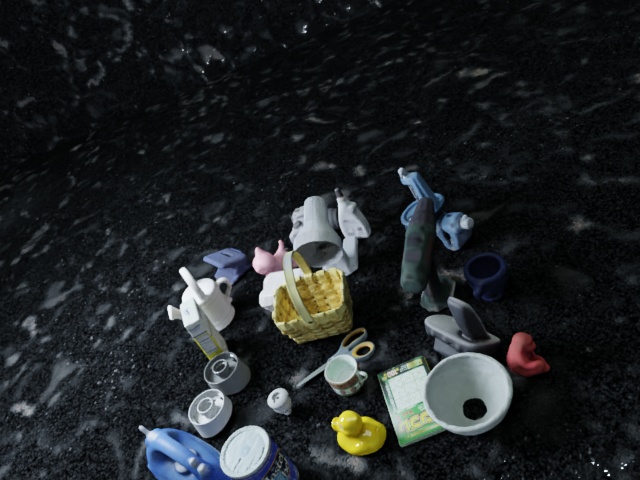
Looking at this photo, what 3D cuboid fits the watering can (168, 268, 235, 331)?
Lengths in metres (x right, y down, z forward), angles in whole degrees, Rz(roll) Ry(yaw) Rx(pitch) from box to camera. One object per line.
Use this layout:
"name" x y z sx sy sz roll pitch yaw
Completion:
"watering can" -0.320 0.155 1.520 0.100 0.195 0.173 12 52 41

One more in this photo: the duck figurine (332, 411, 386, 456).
"duck figurine" 0.072 0.367 1.114 0.104 0.086 0.077 -6 42 26

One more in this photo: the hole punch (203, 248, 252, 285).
"hole punch" -0.273 0.063 1.686 0.108 0.091 0.101 17 56 44

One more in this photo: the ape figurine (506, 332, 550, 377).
"ape figurine" 0.390 0.213 1.091 0.076 0.092 0.078 -12 40 21

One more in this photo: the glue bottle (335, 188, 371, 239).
"glue bottle" 0.078 -0.075 1.559 0.078 0.173 0.037 -5 43 28

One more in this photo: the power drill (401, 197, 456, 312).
"power drill" 0.240 0.048 1.282 0.075 0.209 0.230 -5 43 28

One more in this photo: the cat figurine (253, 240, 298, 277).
"cat figurine" -0.134 0.057 1.583 0.067 0.118 0.128 16 55 43

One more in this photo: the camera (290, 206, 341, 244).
"camera" -0.009 -0.045 1.640 0.136 0.101 0.143 -11 40 21

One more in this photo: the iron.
"iron" -0.267 0.457 1.174 0.257 0.142 0.119 9 50 39

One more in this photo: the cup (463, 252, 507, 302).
"cup" 0.362 0.099 1.241 0.091 0.095 0.118 2 46 34

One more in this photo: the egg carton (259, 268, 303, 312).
"egg carton" -0.085 0.132 1.504 0.150 0.070 0.107 -11 40 21

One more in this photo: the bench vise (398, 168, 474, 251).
"bench vise" 0.281 -0.088 1.408 0.206 0.220 0.121 1 46 33

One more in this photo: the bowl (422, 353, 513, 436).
"bowl" 0.281 0.299 1.072 0.167 0.075 0.167 -17 38 14

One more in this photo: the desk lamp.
"desk lamp" 0.014 0.005 1.471 0.117 0.214 0.203 -16 39 16

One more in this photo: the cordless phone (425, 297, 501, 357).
"cordless phone" 0.272 0.161 1.148 0.147 0.185 0.094 20 58 45
